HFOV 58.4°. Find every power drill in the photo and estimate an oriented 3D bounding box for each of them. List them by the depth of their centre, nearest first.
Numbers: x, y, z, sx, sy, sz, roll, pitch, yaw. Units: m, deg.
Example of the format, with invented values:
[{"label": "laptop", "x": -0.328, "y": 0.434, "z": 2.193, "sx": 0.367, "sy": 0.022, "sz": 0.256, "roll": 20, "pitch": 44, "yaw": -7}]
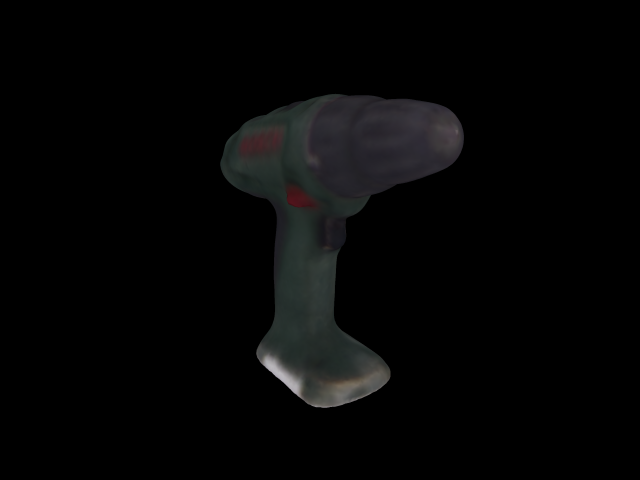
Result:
[{"label": "power drill", "x": 0.004, "y": 0.001, "z": 0.400, "sx": 0.076, "sy": 0.208, "sz": 0.228, "roll": -14, "pitch": 24, "yaw": -33}]
